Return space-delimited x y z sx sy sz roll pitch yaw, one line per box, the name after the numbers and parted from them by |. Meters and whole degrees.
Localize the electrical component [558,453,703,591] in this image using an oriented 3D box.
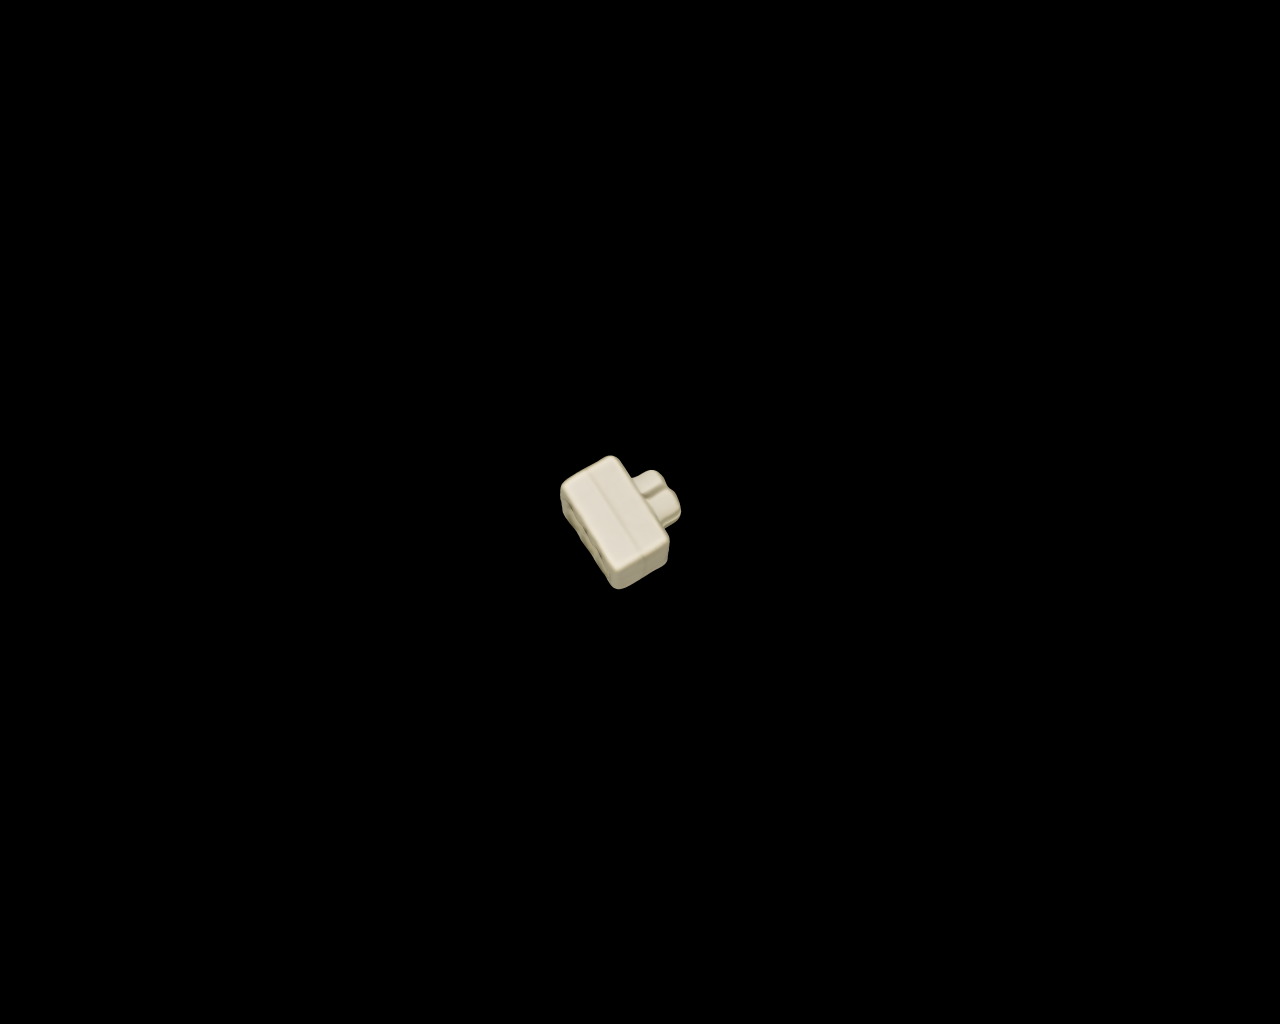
0.001 -0.003 0.650 0.077 0.066 0.047 -30 -15 -9 | electrical component
